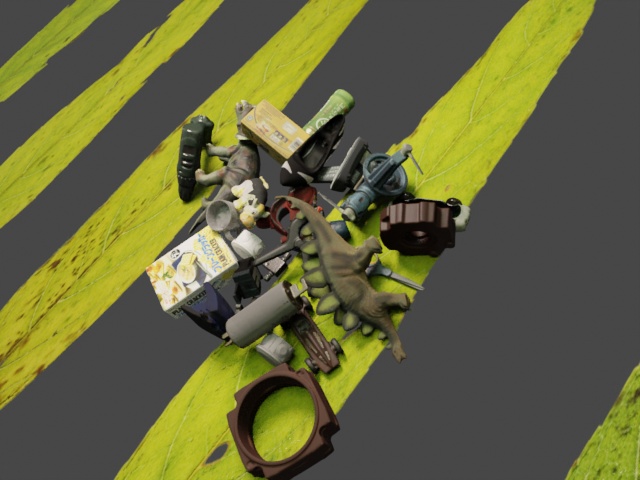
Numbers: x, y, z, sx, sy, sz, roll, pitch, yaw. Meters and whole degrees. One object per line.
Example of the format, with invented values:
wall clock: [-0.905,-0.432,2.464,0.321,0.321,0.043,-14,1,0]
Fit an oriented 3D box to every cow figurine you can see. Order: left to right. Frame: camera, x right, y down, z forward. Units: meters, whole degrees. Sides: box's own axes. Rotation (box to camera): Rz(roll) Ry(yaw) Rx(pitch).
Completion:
cow figurine: [-0.167,-0.095,1.375,0.098,0.068,0.167,-30,39,7]

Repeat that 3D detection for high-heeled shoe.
high-heeled shoe: [-0.012,-0.229,1.369,0.086,0.145,0.249,38,41,-1]

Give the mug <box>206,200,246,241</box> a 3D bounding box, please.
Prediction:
mug: [-0.231,-0.049,1.415,0.081,0.107,0.109,-33,74,22]

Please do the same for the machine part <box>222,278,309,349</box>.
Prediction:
machine part: [-0.123,0.166,1.193,0.243,0.079,0.079,-35,53,14]

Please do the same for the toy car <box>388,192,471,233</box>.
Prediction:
toy car: [0.255,-0.064,1.279,0.202,0.056,0.073,9,58,28]

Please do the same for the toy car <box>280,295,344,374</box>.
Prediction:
toy car: [-0.026,0.210,1.214,0.089,0.053,0.202,-33,53,-6]

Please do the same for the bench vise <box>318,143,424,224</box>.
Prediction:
bench vise: [0.138,-0.142,1.276,0.224,0.240,0.129,-33,82,-33]

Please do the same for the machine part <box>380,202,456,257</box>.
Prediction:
machine part: [0.217,-0.021,1.199,0.180,0.179,0.056,-2,61,19]

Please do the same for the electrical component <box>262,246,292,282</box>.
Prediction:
electrical component: [-0.117,0.060,1.357,0.063,0.021,0.094,33,76,33]

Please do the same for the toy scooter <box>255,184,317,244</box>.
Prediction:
toy scooter: [-0.077,-0.061,1.386,0.184,0.075,0.135,-30,53,5]

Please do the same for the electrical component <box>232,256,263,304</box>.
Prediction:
electrical component: [-0.177,0.102,1.296,0.048,0.074,0.119,-17,25,11]

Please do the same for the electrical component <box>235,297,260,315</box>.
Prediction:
electrical component: [-0.153,0.175,1.285,0.102,0.045,0.078,22,71,29]

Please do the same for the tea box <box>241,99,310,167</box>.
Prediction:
tea box: [-0.120,-0.284,1.444,0.170,0.068,0.098,41,74,10]

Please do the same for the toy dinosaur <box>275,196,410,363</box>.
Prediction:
toy dinosaur: [0.055,0.067,1.205,0.199,0.105,0.471,-29,71,5]

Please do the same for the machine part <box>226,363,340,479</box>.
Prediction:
machine part: [-0.078,0.374,1.109,0.201,0.087,0.202,-31,53,0]

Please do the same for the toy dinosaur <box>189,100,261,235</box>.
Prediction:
toy dinosaur: [-0.233,-0.187,1.503,0.192,0.131,0.405,-1,66,20]

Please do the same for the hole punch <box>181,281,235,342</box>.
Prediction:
hole punch: [-0.247,0.172,1.274,0.116,0.142,0.092,22,61,39]

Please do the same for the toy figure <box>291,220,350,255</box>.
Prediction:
toy figure: [-0.003,-0.006,1.332,0.154,0.057,0.064,-20,75,4]

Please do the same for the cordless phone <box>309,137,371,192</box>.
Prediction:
cordless phone: [0.042,-0.197,1.435,0.184,0.088,0.146,7,61,45]

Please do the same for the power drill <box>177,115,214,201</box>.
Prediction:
power drill: [-0.372,-0.256,1.573,0.086,0.231,0.207,15,39,-2]
